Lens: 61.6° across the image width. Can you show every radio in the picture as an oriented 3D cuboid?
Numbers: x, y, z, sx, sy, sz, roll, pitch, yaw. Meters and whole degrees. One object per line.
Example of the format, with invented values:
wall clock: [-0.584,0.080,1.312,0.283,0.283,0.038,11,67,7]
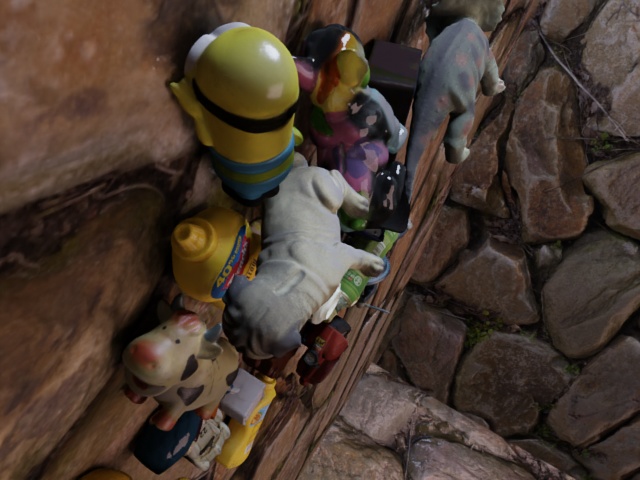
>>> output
radio: [0.084,-0.162,0.783,0.229,0.073,0.131,103,3,-47]

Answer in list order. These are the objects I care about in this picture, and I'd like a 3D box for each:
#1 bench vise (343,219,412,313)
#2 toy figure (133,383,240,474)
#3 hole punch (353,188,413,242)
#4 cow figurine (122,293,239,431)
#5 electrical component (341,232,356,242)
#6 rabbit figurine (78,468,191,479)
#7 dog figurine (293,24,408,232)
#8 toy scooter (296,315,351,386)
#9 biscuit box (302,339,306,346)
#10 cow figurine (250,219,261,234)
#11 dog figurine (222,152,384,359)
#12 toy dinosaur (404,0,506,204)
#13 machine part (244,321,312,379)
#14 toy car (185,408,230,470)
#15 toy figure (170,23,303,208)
bench vise: [0.111,0.043,1.159,0.223,0.129,0.240,-41,144,-43]
toy figure: [-0.169,0.219,0.686,0.154,0.058,0.064,-49,138,-32]
hole punch: [0.088,-0.063,0.929,0.092,0.116,0.142,146,-42,-71]
cow figurine: [-0.142,0.131,0.577,0.127,0.086,0.194,-55,162,-5]
electrical component: [0.070,-0.046,1.047,0.102,0.045,0.078,-55,162,-26]
rabbit figurine: [-0.197,0.330,0.571,0.162,0.173,0.121,-1,113,-68]
dog figurine: [0.025,-0.122,0.598,0.219,0.109,0.191,42,52,-64]
toy scooter: [0.001,0.212,1.013,0.135,0.075,0.183,-52,164,-15]
biscuit box: [0.000,0.127,1.079,0.059,0.063,0.202,-41,154,-51]
cow figurine: [-0.040,0.008,0.677,0.068,0.098,0.167,-31,146,-51]
dog figurine: [-0.036,0.006,0.519,0.121,0.172,0.190,-32,176,31]
toy dinosaur: [0.198,-0.254,0.820,0.405,0.131,0.191,-64,144,-36]
machine part: [-0.061,0.155,0.940,0.179,0.056,0.179,-57,165,-25]
toy car: [-0.174,0.291,0.798,0.073,0.056,0.201,-55,163,-28]
toy figure: [-0.056,-0.097,0.453,0.180,0.089,0.082,90,24,-56]
